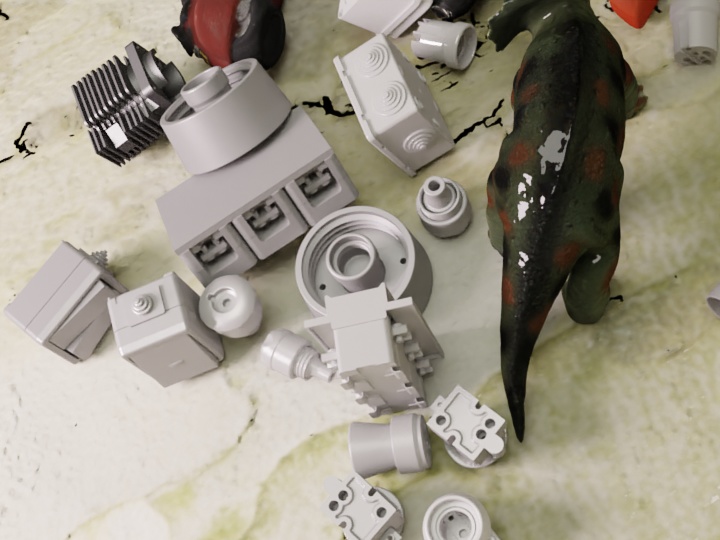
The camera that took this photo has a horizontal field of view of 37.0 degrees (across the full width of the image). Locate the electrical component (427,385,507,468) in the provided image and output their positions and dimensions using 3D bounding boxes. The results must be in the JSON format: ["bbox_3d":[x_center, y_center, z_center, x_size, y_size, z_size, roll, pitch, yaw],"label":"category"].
[{"bbox_3d":[0.083,0.119,0.796,0.066,0.055,0.048,36,81,25],"label":"electrical component"}]

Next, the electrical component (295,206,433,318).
[{"bbox_3d":[0.000,0.000,0.866,0.108,0.060,0.108,-6,67,14],"label":"electrical component"}]

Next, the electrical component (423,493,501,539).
[{"bbox_3d":[0.072,0.187,0.770,0.048,0.055,0.066,-39,63,-2],"label":"electrical component"}]

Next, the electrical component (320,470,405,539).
[{"bbox_3d":[0.005,0.180,0.792,0.066,0.055,0.048,39,83,26],"label":"electrical component"}]

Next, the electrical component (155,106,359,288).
[{"bbox_3d":[-0.086,-0.057,0.903,0.150,0.061,0.089,-33,37,1],"label":"electrical component"}]

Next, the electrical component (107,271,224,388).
[{"bbox_3d":[-0.158,0.049,0.869,0.062,0.096,0.061,-22,64,6],"label":"electrical component"}]

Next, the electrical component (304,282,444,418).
[{"bbox_3d":[0.015,0.064,0.800,0.079,0.121,0.063,-13,65,10],"label":"electrical component"}]

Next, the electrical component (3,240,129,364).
[{"bbox_3d":[-0.243,0.025,0.923,0.061,0.061,0.096,34,80,25],"label":"electrical component"}]

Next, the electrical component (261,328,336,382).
[{"bbox_3d":[-0.048,0.072,0.864,0.061,0.035,0.035,25,77,21],"label":"electrical component"}]

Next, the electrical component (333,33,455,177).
[{"bbox_3d":[0.031,-0.138,0.894,0.048,0.100,0.099,-30,63,16],"label":"electrical component"}]

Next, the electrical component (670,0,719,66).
[{"bbox_3d":[0.275,-0.196,0.882,0.040,0.040,0.046,0,73,16],"label":"electrical component"}]

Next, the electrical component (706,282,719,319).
[{"bbox_3d":[0.308,0.017,0.780,0.077,0.044,0.079,-46,64,-6],"label":"electrical component"}]

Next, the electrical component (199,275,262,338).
[{"bbox_3d":[-0.100,0.035,0.878,0.048,0.062,0.048,-6,67,13],"label":"electrical component"}]

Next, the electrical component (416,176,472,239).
[{"bbox_3d":[0.066,-0.055,0.869,0.043,0.062,0.043,-6,67,13],"label":"electrical component"}]

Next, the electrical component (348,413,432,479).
[{"bbox_3d":[0.023,0.133,0.813,0.055,0.045,0.045,-10,66,11],"label":"electrical component"}]

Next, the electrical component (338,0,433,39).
[{"bbox_3d":[0.028,-0.273,0.955,0.057,0.078,0.113,17,67,-23],"label":"electrical component"}]

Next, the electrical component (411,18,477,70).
[{"bbox_3d":[0.073,-0.199,0.940,0.046,0.040,0.040,19,74,28],"label":"electrical component"}]

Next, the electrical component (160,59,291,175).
[{"bbox_3d":[-0.120,-0.138,0.919,0.108,0.060,0.108,-27,26,14],"label":"electrical component"}]
